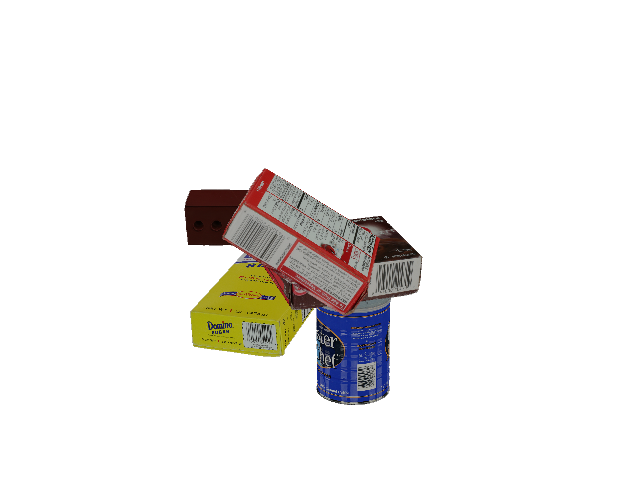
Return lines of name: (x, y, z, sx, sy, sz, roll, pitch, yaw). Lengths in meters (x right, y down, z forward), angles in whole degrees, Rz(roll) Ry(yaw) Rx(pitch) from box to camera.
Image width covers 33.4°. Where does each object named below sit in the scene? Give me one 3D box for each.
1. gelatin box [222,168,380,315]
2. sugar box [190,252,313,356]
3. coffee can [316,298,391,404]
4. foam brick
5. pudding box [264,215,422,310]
gelatin box: (-0.010, 0.000, 0.644, 0.089, 0.030, 0.073, 32, 21, -5)
sugar box: (-0.054, 0.054, 1.075, 0.093, 0.048, 0.176, 6, 27, 16)
coffee can: (0.045, 0.139, 1.460, 0.103, 0.140, 0.103, -1, 18, 0)
foam brick: (-0.123, -0.028, 1.295, 0.078, 0.053, 0.051, -1, 27, 2)
pudding box: (0.015, 0.017, 0.881, 0.113, 0.039, 0.090, -5, 25, -18)
